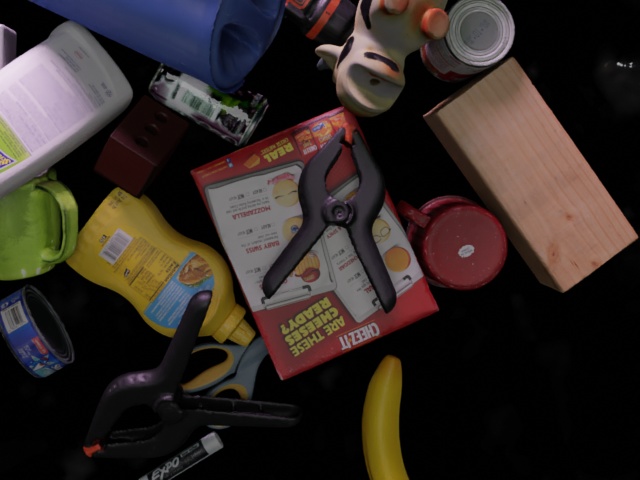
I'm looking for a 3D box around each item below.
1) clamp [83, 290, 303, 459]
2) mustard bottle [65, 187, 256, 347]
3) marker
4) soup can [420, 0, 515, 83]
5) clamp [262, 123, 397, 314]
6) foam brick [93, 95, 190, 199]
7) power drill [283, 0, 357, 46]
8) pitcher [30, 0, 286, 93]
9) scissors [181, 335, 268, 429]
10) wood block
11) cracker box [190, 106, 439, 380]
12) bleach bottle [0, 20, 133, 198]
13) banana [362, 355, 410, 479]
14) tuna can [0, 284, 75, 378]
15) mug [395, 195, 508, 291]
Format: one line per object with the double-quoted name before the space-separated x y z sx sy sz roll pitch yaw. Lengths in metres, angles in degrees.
"clamp" -0.143 0.144 1.016 0.210 0.036 0.164 -23 112 12
"mustard bottle" -0.142 0.038 1.023 0.191 0.058 0.096 38 100 -5
"marker" -0.151 0.229 1.056 0.121 0.020 0.020 -32 95 -1
"soup can" 0.137 -0.188 1.000 0.068 0.102 0.068 0 91 -6
"clamp" 0.026 -0.016 0.961 0.120 0.039 0.171 16 88 -6
"foam brick" -0.166 -0.087 0.998 0.053 0.078 0.051 32 132 -6
"power drill" 0.029 -0.278 1.012 0.184 0.057 0.187 33 91 -12
"pitcher" -0.160 -0.238 0.935 0.243 0.144 0.149 23 111 16
"scissors" -0.050 0.121 1.055 0.201 0.016 0.096 -18 93 -1
"wood block" 0.198 -0.062 1.019 0.090 0.091 0.206 -36 95 0
"cracker box" -0.007 0.001 1.016 0.164 0.072 0.214 -24 91 -3
"bleach bottle" -0.280 -0.096 0.931 0.102 0.068 0.250 50 49 -5
"banana" 0.077 0.215 1.061 0.069 0.037 0.198 -22 96 -17
"tuna can" -0.269 0.087 1.007 0.034 0.086 0.086 -30 95 0
"mug" 0.123 -0.002 1.024 0.117 0.081 0.093 36 91 -5
